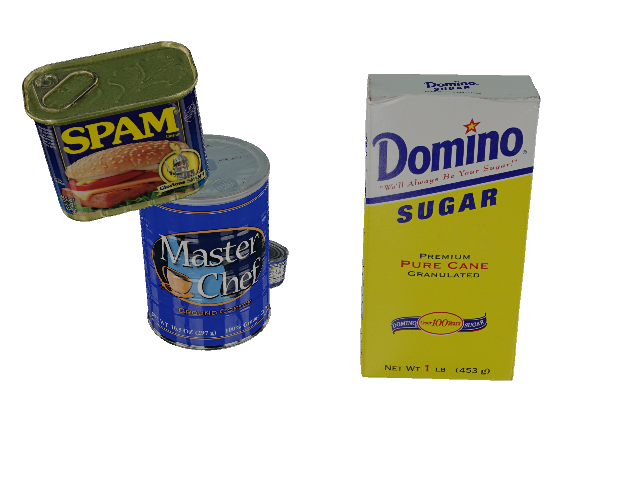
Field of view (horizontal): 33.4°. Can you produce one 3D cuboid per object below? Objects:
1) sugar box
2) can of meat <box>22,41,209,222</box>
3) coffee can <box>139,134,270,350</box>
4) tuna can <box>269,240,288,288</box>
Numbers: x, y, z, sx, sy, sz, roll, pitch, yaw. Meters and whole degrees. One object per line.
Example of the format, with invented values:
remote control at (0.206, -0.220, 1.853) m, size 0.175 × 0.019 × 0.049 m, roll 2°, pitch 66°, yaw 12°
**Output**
sugar box at (0.070, -0.005, 0.610) m, size 0.093 × 0.176 × 0.048 m, roll 0°, pitch 27°, yaw 2°
can of meat at (-0.121, -0.065, 0.654) m, size 0.102 × 0.084 × 0.057 m, roll -13°, pitch 45°, yaw -9°
coffee can at (-0.091, 0.001, 0.847) m, size 0.103 × 0.140 × 0.103 m, roll 1°, pitch 32°, yaw -1°
tuna can at (-0.078, 0.022, 1.124) m, size 0.086 × 0.034 × 0.086 m, roll 8°, pitch 16°, yaw -2°
